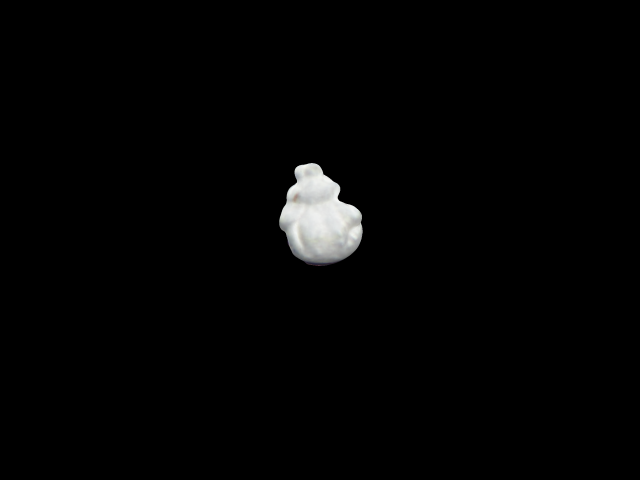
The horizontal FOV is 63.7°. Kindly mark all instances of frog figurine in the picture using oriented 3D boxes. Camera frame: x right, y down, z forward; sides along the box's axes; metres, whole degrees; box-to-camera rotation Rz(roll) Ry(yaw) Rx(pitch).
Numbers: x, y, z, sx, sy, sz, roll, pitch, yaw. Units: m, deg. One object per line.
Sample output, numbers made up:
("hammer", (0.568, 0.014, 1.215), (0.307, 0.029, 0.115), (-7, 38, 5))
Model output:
("frog figurine", (0.003, -0.043, 0.850), (0.137, 0.156, 0.125), (6, 34, 9))
